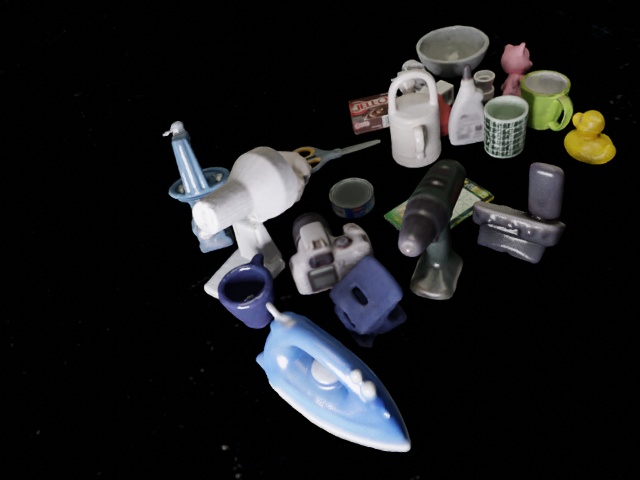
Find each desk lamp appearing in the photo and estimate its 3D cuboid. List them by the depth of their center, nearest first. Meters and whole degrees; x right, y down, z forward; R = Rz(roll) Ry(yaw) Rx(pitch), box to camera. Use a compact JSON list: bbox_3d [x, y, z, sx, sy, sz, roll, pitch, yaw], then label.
[{"bbox_3d":[-0.125,-0.025,0.975,0.117,0.214,0.203,20,55,29],"label":"desk lamp"}]

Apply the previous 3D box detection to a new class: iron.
[{"bbox_3d":[0.019,0.183,0.795,0.257,0.142,0.119,29,60,34],"label":"iron"}]

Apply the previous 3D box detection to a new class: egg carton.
[{"bbox_3d":[-0.095,-0.130,1.168,0.150,0.069,0.107,4,49,18],"label":"egg carton"}]

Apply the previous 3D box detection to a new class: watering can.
[{"bbox_3d":[0.181,-0.252,1.129,0.101,0.194,0.172,-24,47,-9],"label":"watering can"}]

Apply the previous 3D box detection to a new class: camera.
[{"bbox_3d":[0.009,0.004,0.995,0.143,0.101,0.136,-18,46,-3],"label":"camera"}]

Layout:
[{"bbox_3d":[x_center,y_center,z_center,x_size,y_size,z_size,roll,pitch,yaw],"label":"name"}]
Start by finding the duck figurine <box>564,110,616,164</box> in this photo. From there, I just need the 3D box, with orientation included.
[{"bbox_3d":[0.511,-0.199,1.076,0.077,0.086,0.104,-25,47,-10],"label":"duck figurine"}]

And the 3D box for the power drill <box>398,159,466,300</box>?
[{"bbox_3d":[0.176,-0.006,0.888,0.075,0.209,0.230,9,50,22],"label":"power drill"}]

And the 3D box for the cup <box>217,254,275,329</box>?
[{"bbox_3d":[-0.109,0.090,0.946,0.091,0.095,0.118,3,48,16],"label":"cup"}]

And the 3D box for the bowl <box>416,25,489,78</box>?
[{"bbox_3d":[0.312,-0.432,1.351,0.167,0.075,0.167,-7,46,7],"label":"bowl"}]

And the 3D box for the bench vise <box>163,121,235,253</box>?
[{"bbox_3d":[-0.216,-0.101,1.065,0.121,0.220,0.206,-29,48,-14],"label":"bench vise"}]

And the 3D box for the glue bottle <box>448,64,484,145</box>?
[{"bbox_3d":[0.292,-0.268,1.133,0.078,0.173,0.037,-8,46,7],"label":"glue bottle"}]

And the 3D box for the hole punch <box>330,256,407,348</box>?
[{"bbox_3d":[0.073,0.096,0.899,0.101,0.091,0.108,-28,47,-13],"label":"hole punch"}]

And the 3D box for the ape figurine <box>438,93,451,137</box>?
[{"bbox_3d":[0.244,-0.268,1.201,0.078,0.092,0.076,-19,46,-5],"label":"ape figurine"}]

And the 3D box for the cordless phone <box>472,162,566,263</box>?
[{"bbox_3d":[0.322,-0.064,0.924,0.147,0.185,0.094,17,53,27],"label":"cordless phone"}]

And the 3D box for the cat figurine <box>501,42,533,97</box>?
[{"bbox_3d":[0.420,-0.362,1.229,0.067,0.118,0.128,4,48,17],"label":"cat figurine"}]
